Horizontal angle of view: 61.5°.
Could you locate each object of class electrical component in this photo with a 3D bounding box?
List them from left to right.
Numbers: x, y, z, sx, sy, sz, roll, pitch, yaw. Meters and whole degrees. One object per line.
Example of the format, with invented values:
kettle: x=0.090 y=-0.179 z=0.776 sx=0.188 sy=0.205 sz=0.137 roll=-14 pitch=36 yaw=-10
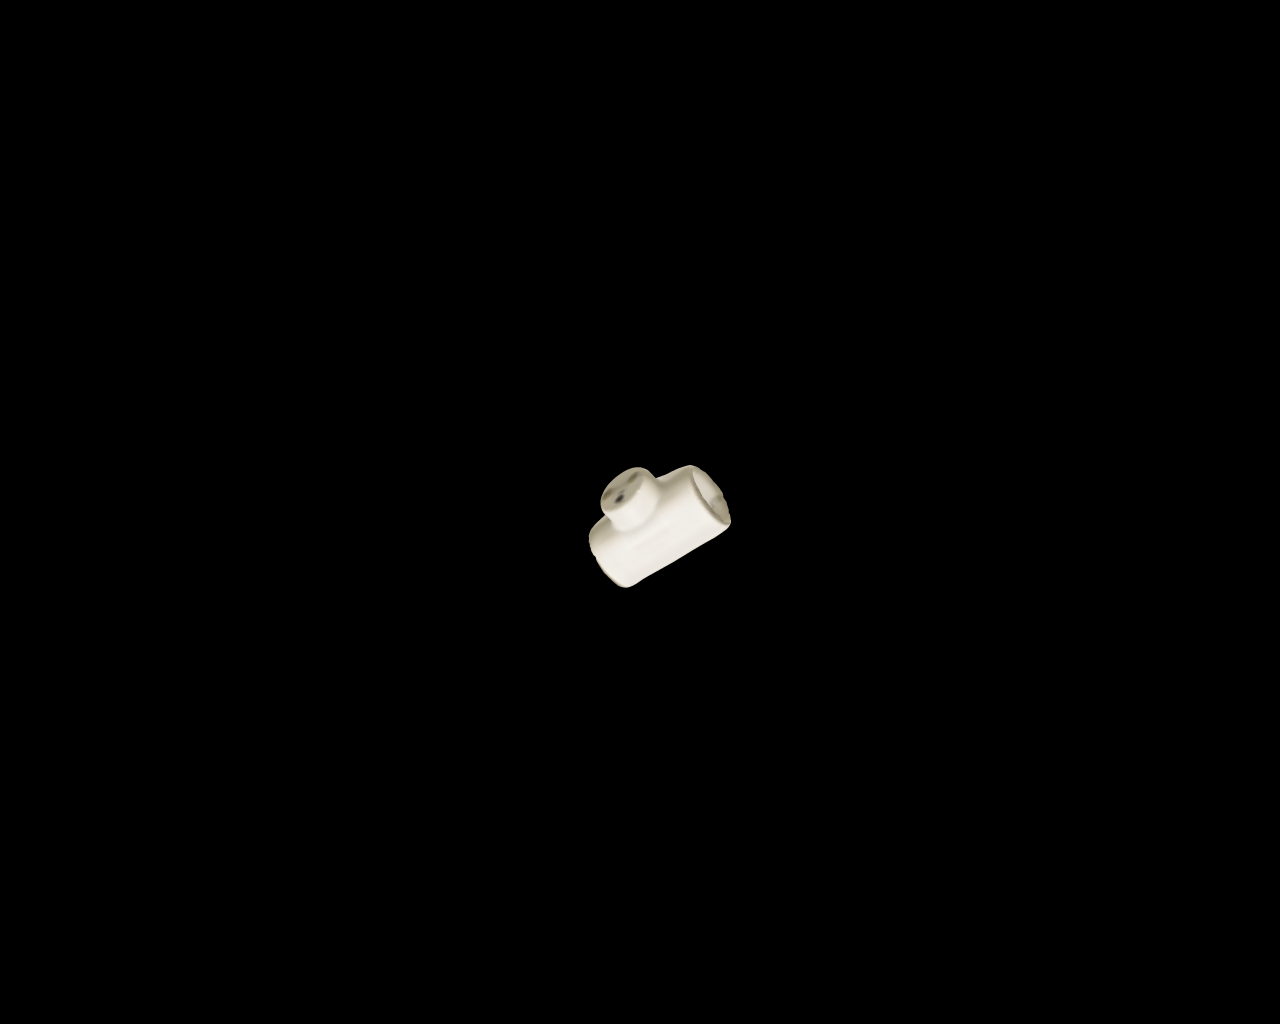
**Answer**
electrical component: x=0.001 y=-0.003 z=0.650 sx=0.077 sy=0.079 sz=0.043 roll=-33 pitch=29 yaw=21
